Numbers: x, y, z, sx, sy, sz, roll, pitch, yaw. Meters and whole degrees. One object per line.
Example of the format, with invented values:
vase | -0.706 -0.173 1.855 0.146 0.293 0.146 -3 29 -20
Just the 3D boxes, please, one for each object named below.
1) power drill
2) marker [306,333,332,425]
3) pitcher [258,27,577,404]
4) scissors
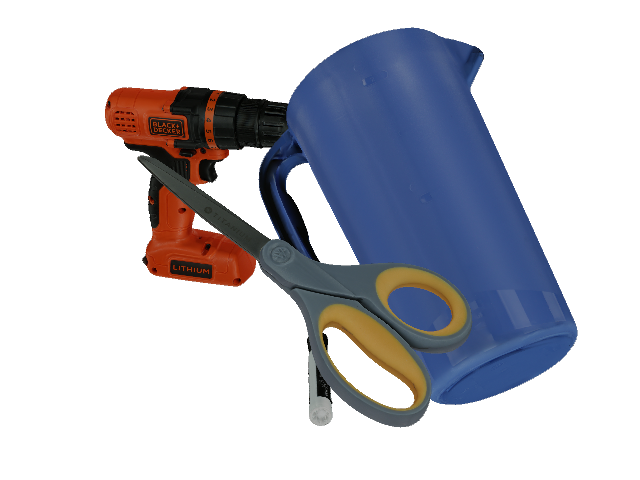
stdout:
power drill | -0.102 -0.051 0.988 0.184 0.188 0.057 8 30 15
marker | -0.001 0.114 0.907 0.020 0.020 0.121 0 27 -1
pitcher | 0.068 -0.010 0.740 0.144 0.243 0.149 -7 -28 -31
scissors | -0.001 0.007 0.554 0.096 0.202 0.016 -28 -25 -26
